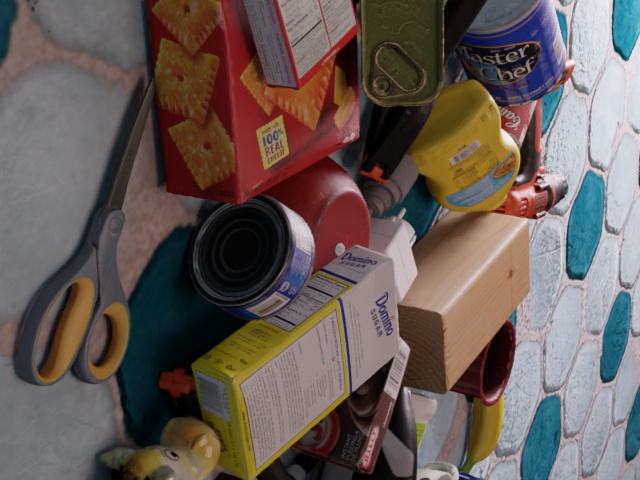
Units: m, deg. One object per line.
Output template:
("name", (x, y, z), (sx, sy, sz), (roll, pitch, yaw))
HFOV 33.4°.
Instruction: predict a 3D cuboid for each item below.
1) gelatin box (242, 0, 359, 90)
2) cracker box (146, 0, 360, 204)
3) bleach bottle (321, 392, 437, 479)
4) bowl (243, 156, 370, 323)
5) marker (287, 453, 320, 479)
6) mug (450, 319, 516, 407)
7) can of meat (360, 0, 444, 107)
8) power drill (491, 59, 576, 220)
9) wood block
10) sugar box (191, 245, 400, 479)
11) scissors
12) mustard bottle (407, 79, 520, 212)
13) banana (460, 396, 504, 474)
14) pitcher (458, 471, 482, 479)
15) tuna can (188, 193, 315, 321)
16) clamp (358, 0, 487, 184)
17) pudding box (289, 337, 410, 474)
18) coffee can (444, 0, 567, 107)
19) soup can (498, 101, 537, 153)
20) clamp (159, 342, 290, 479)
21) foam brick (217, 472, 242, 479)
("gelatin box", (-0.014, -0.149, 0.656), (0.073, 0.030, 0.089), (-50, 138, -36))
("cracker box", (-0.039, -0.150, 0.715), (0.163, 0.072, 0.214), (-33, 127, -52))
("bleach bottle", (0.033, 0.258, 0.991), (0.102, 0.068, 0.251), (23, 82, -55))
("bowl", (-0.006, 0.001, 0.842), (0.161, 0.055, 0.162), (-27, 123, -53))
("marker", (-0.035, 0.216, 0.902), (0.120, 0.020, 0.020), (-45, 136, -44))
("mug", (0.158, 0.116, 1.134), (0.117, 0.082, 0.093), (-34, 128, -51))
("can of meat", (0.056, -0.153, 0.767), (0.084, 0.057, 0.102), (-90, 178, -73))
("power drill", (0.252, -0.116, 1.238), (0.184, 0.057, 0.188), (-21, 117, -56))
("wood block", (0.128, 0.054, 1.055), (0.205, 0.090, 0.091), (-38, 131, -48))
("sugar box", (-0.012, 0.085, 0.779), (0.175, 0.048, 0.093), (-37, 133, -39))
("scissors", (-0.127, 0.005, 0.674), (0.201, 0.016, 0.096), (-66, 150, -20))
("mustard bottle", (0.146, -0.076, 1.047), (0.096, 0.058, 0.191), (-36, 147, 6))
("banana", (0.193, 0.190, 1.265), (0.069, 0.037, 0.198), (-37, 130, -50))
("pitcher", (0.128, 0.372, 1.139), (0.242, 0.149, 0.145), (-62, 180, -21))
("tuna can", (-0.049, 0.011, 0.741), (0.033, 0.086, 0.086), (33, 71, -57))
("clamp", (0.084, -0.152, 0.916), (0.210, 0.036, 0.164), (-66, -165, 11))
("pudding box", (0.016, 0.128, 0.888), (0.039, 0.090, 0.113), (48, 59, -56))
("coffee can", (0.175, -0.206, 1.020), (0.102, 0.103, 0.140), (-69, 153, -16))
("soup can", (0.190, -0.143, 1.113), (0.068, 0.069, 0.102), (52, 55, -53))
("clamp", (-0.056, 0.114, 0.812), (0.171, 0.039, 0.120), (46, 50, -53))
("foam brick", (-0.068, 0.228, 0.818), (0.078, 0.051, 0.053), (-55, 143, -35))
